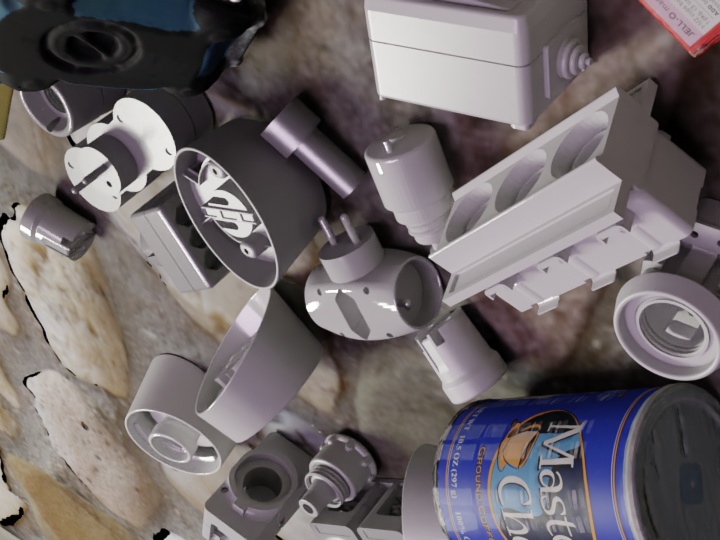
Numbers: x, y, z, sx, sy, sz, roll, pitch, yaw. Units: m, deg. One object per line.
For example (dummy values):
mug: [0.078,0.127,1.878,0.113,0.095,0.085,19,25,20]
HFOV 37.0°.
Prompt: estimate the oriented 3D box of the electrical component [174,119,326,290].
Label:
electrical component: [-0.071,-0.041,0.660,0.099,0.064,0.099,25,139,24]

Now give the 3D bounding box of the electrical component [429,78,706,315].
electrical component: [0.097,-0.026,0.510,0.063,0.078,0.121,34,146,-17]

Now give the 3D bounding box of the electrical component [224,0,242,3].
electrical component: [-0.061,-0.202,0.502,0.108,0.056,0.109,48,143,-4]

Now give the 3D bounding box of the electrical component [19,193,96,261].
electrical component: [-0.237,-0.033,0.846,0.046,0.040,0.040,29,141,11]

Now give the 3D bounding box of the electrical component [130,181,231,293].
electrical component: [-0.126,-0.023,0.744,0.077,0.047,0.065,-9,119,47]

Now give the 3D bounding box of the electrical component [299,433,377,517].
electrical component: [-0.021,0.157,0.804,0.048,0.062,0.048,25,139,24]

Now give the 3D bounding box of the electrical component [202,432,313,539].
electrical component: [-0.080,0.180,0.859,0.050,0.089,0.055,33,142,16]

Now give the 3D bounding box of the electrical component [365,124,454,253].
electrical component: [0.032,-0.042,0.582,0.040,0.040,0.078,3,127,41]

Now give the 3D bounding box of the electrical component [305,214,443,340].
electrical component: [0.000,0.000,0.650,0.077,0.043,0.079,-3,123,45]

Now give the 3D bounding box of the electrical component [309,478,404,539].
electrical component: [0.051,0.251,0.830,0.105,0.060,0.186,-9,118,47]

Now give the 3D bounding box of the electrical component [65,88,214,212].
electrical component: [-0.158,-0.074,0.703,0.052,0.073,0.138,52,143,-10]

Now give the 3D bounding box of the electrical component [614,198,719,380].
electrical component: [0.155,0.014,0.506,0.058,0.057,0.078,23,138,26]

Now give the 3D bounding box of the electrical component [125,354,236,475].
electrical component: [-0.149,0.126,0.914,0.099,0.064,0.099,16,141,13]

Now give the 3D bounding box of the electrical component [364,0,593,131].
electrical component: [0.058,-0.108,0.476,0.096,0.061,0.061,18,136,31]

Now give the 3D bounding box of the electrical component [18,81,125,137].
electrical component: [-0.192,-0.121,0.712,0.055,0.047,0.055,25,139,24]

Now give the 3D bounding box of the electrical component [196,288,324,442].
electrical component: [-0.074,0.067,0.743,0.064,0.099,0.099,44,144,-10]

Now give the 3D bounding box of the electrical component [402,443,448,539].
electrical component: [0.063,0.166,0.710,0.064,0.099,0.099,-2,124,37]

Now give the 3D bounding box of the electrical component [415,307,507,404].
electrical component: [0.060,0.051,0.648,0.046,0.040,0.040,55,142,-4]
